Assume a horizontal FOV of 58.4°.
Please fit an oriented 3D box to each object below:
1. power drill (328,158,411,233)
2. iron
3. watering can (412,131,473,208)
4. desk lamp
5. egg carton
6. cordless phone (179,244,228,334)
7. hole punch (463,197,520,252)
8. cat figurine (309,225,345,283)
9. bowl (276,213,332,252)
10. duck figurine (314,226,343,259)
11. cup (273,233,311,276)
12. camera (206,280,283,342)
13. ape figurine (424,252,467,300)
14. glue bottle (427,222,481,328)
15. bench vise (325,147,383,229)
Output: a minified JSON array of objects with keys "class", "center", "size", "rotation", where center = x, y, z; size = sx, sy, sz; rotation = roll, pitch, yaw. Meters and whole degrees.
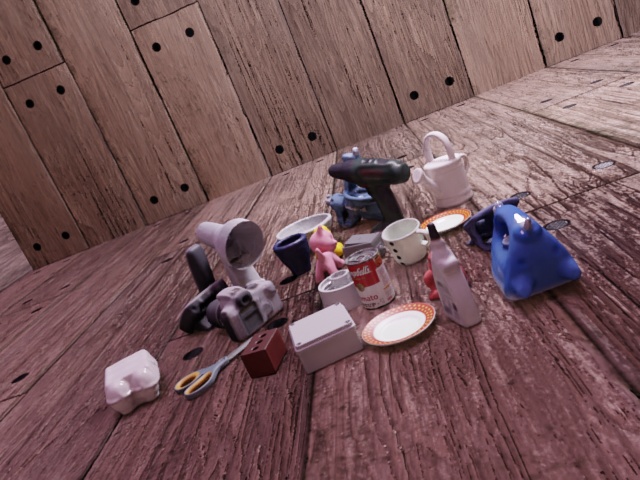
[{"class":"power drill","center":[0.142,-0.118,1.481],"size":[0.228,0.209,0.076],"rotation":[-9,21,40]},{"class":"iron","center":[0.328,-0.001,0.957],"size":[0.118,0.141,0.258],"rotation":[-21,16,5]},{"class":"watering can","center":[0.318,-0.186,1.488],"size":[0.100,0.194,0.173],"rotation":[-9,21,41]},{"class":"desk lamp","center":[-0.217,0.049,1.418],"size":[0.202,0.214,0.118],"rotation":[-4,24,48]},{"class":"egg carton","center":[-0.370,0.279,1.136],"size":[0.107,0.069,0.150],"rotation":[-27,16,-16]},{"class":"cordless phone","center":[-0.295,0.115,1.362],"size":[0.094,0.185,0.148],"rotation":[-12,19,33]},{"class":"hole punch","center":[0.345,-0.038,1.151],"size":[0.108,0.091,0.101],"rotation":[-24,16,-4]},{"class":"cat figurine","center":[0.008,0.024,1.365],"size":[0.067,0.118,0.128],"rotation":[-19,16,15]},{"class":"bowl","center":[-0.035,-0.009,1.617],"size":[0.167,0.075,0.167],"rotation":[-21,16,6]},{"class":"duck figurine","center":[0.014,0.005,1.480],"size":[0.077,0.086,0.104],"rotation":[-25,16,-7]},{"class":"cup","center":[-0.069,0.042,1.458],"size":[0.092,0.095,0.117],"rotation":[-32,18,-30]},{"class":"camera","center":[-0.182,0.145,1.262],"size":[0.136,0.101,0.143],"rotation":[-7,22,45]},{"class":"ape figurine","center":[0.218,0.055,1.016],"size":[0.076,0.092,0.077],"rotation":[-25,16,-9]},{"class":"glue bottle","center":[0.201,0.051,0.901],"size":[0.037,0.173,0.078],"rotation":[-25,16,-8]},{"class":"bench vise","center":[0.086,-0.143,1.621],"size":[0.207,0.220,0.122],"rotation":[-16,17,24]}]
